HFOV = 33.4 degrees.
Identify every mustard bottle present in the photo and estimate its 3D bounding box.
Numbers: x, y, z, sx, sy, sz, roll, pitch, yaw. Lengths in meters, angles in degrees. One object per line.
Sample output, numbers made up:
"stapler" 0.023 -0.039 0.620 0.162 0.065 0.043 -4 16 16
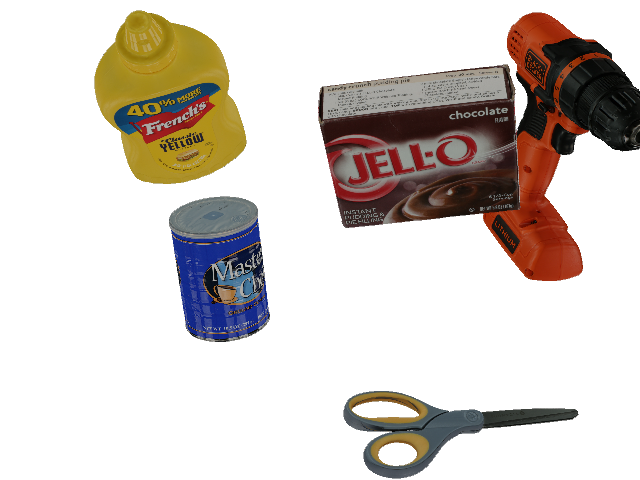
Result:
"mustard bottle" -0.113 -0.108 0.782 0.096 0.058 0.191 -15 -22 -2

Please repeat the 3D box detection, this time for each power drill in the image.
"power drill" 0.189 -0.064 0.835 0.057 0.188 0.184 -3 34 -15

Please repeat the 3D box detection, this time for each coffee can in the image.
"coffee can" -0.117 0.032 1.248 0.103 0.140 0.103 -4 26 2

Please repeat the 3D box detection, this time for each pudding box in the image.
"pudding box" 0.060 -0.055 0.637 0.113 0.039 0.090 -8 -42 7

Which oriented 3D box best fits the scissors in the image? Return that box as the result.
"scissors" 0.118 0.164 0.886 0.202 0.016 0.096 7 39 1
